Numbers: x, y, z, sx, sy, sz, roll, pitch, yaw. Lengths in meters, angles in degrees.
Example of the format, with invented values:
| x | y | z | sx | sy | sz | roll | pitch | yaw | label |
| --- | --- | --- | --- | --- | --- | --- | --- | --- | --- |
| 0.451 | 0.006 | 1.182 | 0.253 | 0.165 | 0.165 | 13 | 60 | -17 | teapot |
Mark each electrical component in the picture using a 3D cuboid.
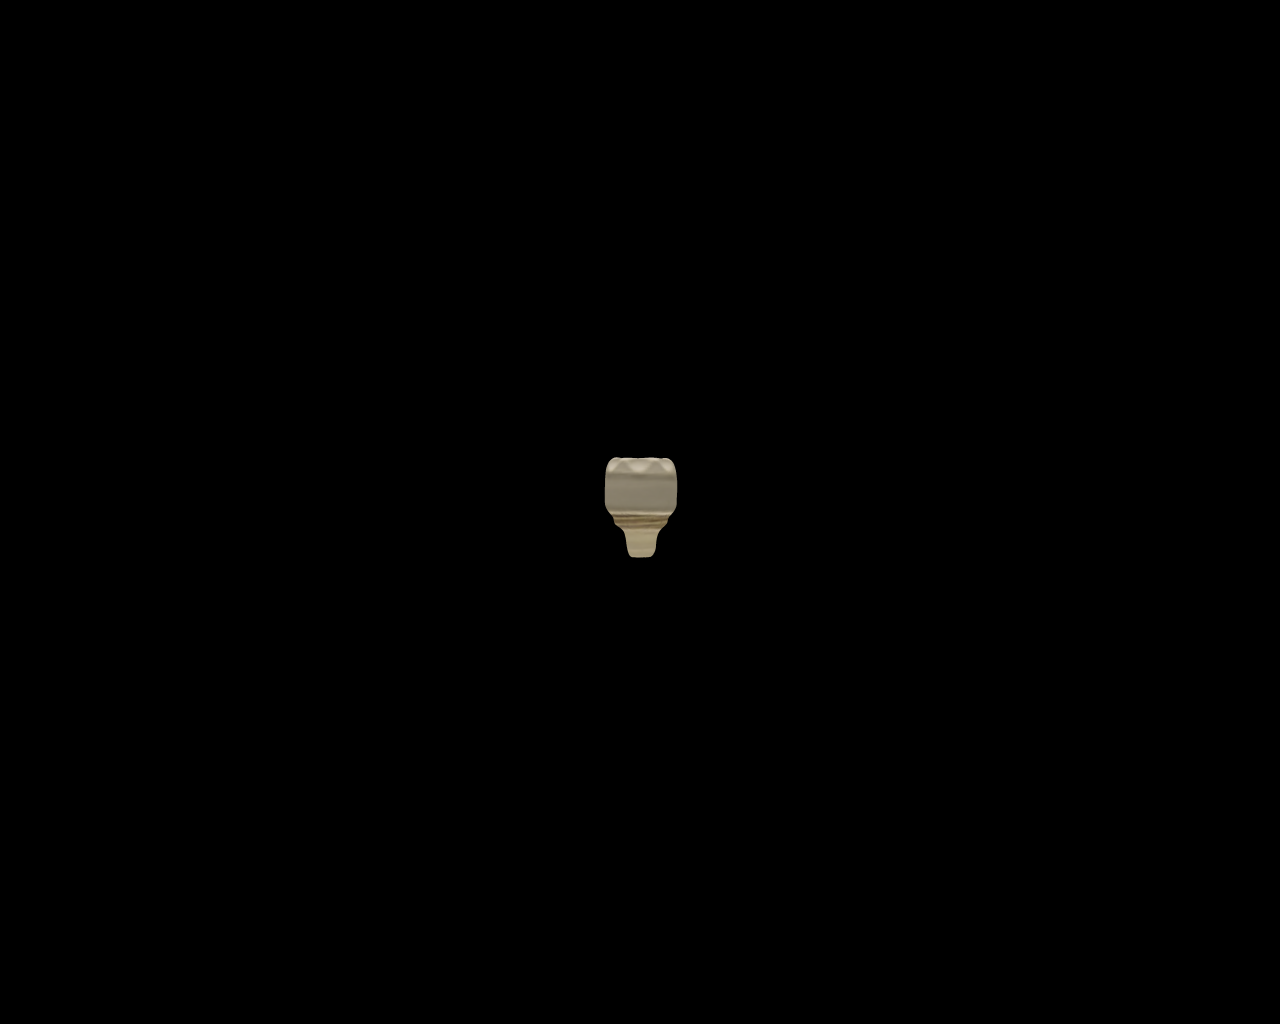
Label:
| x | y | z | sx | sy | sz | roll | pitch | yaw | label |
| --- | --- | --- | --- | --- | --- | --- | --- | --- | --- |
| 0.001 | -0.003 | 0.650 | 0.043 | 0.062 | 0.043 | 0 | 2 | 0 | electrical component |
